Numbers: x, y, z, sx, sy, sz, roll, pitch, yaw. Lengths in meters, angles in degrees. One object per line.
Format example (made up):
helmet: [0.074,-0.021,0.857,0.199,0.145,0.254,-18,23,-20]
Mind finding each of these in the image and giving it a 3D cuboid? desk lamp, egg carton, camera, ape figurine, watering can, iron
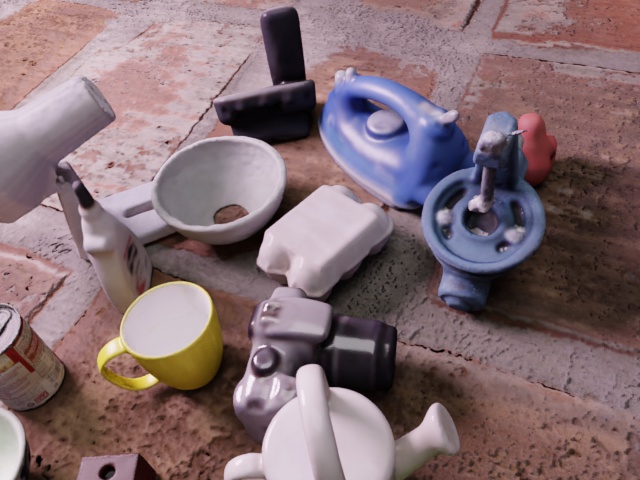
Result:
desk lamp: [-0.293,-0.076,0.664,0.203,0.214,0.117,-24,51,-13]
egg carton: [0.006,0.002,0.656,0.107,0.069,0.150,33,60,29]
camera: [0.001,0.114,0.541,0.136,0.101,0.143,5,50,11]
ape figurine: [0.260,-0.119,0.715,0.077,0.092,0.076,1,50,8]
watering can: [0.015,0.161,0.437,0.173,0.194,0.100,-26,51,-15]
iron: [0.079,-0.150,0.730,0.119,0.142,0.257,-38,56,-23]

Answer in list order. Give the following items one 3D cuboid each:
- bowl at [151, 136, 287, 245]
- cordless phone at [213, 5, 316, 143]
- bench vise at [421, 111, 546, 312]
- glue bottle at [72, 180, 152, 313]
bowl: [-0.118,-0.051,0.713,0.167,0.075,0.167,-3,49,4]
cordless phone: [-0.082,-0.230,0.789,0.147,0.185,0.094,-15,49,-6]
bench vise: [0.167,-0.061,0.592,0.121,0.220,0.207,2,50,8]
glue bottle: [-0.226,0.003,0.615,0.037,0.173,0.078,-7,49,1]
